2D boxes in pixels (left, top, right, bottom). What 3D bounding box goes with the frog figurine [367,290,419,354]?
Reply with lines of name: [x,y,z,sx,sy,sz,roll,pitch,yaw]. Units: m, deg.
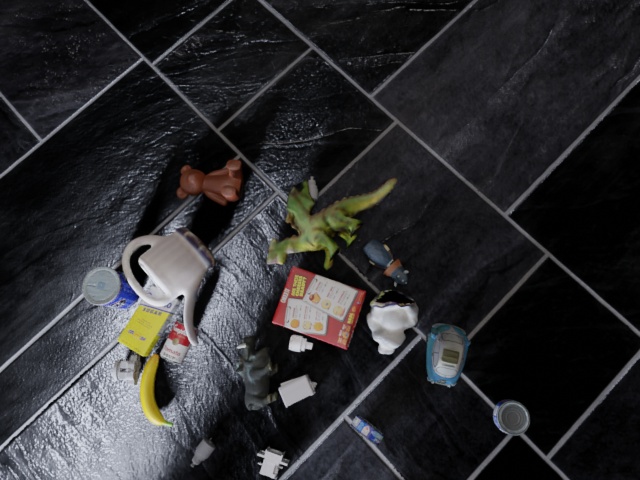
frog figurine: [0.196,0.221,1.385,0.137,0.124,0.157,-8,111,-7]

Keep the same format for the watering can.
watering can: [-0.383,0.104,1.416,0.227,0.102,0.350,-41,76,-22]

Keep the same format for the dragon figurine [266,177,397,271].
dragon figurine: [0.004,-0.072,1.437,0.245,0.121,0.409,41,95,17]
